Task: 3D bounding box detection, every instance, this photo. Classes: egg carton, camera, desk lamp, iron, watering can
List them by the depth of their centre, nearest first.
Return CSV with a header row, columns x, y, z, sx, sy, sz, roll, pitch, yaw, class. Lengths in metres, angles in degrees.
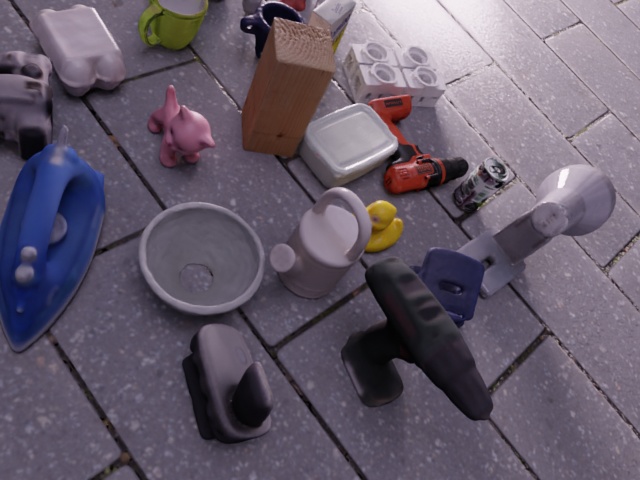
x,y,z,sx,sy,sz,roll,pitch,yaw,class
-0.334,-0.008,0.692,0.119,0.141,0.258,10,58,-18,iron
-0.438,-0.193,0.780,0.137,0.100,0.143,-2,62,-24,camera
0.009,0.005,0.800,0.101,0.194,0.173,38,54,2,watering can
-0.372,-0.296,0.888,0.107,0.069,0.150,-26,74,-33,egg carton
0.365,-0.019,0.957,0.204,0.213,0.118,-29,76,-33,desk lamp

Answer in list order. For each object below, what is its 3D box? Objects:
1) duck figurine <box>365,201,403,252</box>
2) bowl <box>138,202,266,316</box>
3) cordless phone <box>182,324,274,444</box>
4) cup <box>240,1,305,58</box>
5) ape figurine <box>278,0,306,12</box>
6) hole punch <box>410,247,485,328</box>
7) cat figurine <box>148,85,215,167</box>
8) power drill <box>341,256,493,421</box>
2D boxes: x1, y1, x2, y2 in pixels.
x,y,z,sx,sy,sz,roll,pitch,yaw,class
0.094,-0.030,0.924,0.105,0.086,0.077,1,61,-23,duck figurine
-0.164,0.036,0.781,0.168,0.074,0.167,11,58,-17,bowl
-0.095,0.155,0.673,0.094,0.185,0.147,-14,68,-29,cordless phone
-0.095,-0.364,1.033,0.118,0.095,0.091,-10,66,-28,cup
-0.053,-0.441,1.098,0.076,0.092,0.078,15,57,-14,ape figurine
0.200,0.077,0.905,0.109,0.091,0.101,18,56,-13,hole punch
-0.206,-0.171,0.857,0.067,0.117,0.127,-15,68,-29,cat figurine
0.112,0.147,0.753,0.076,0.208,0.229,-15,69,-30,power drill
